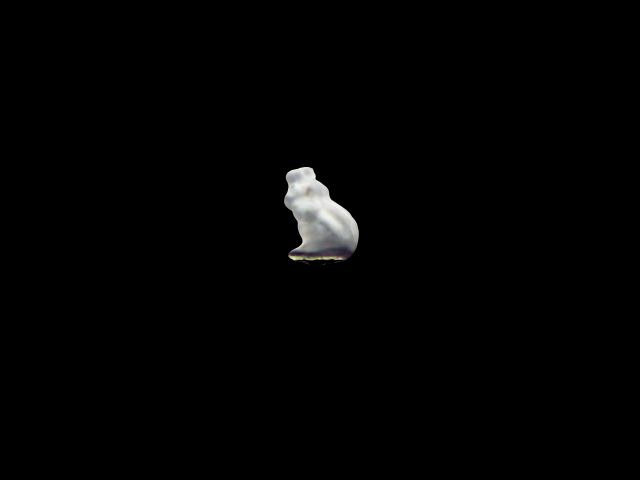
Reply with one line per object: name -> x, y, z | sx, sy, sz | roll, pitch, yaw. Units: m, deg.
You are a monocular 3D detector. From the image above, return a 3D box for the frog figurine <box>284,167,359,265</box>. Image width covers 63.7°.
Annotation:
frog figurine -> 0.003, -0.043, 0.850 | 0.122, 0.161, 0.137 | -7, -11, 39
